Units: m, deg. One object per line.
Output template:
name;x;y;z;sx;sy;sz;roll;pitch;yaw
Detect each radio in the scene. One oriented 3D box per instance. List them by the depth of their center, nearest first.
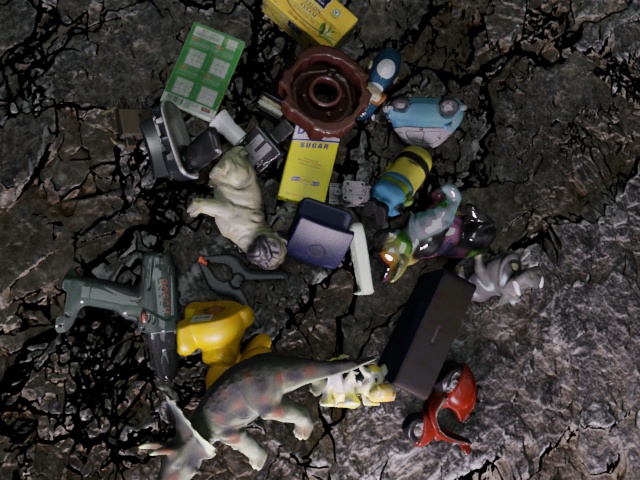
radio;0.194;0.170;1.004;0.073;0.131;0.229;30;79;-6

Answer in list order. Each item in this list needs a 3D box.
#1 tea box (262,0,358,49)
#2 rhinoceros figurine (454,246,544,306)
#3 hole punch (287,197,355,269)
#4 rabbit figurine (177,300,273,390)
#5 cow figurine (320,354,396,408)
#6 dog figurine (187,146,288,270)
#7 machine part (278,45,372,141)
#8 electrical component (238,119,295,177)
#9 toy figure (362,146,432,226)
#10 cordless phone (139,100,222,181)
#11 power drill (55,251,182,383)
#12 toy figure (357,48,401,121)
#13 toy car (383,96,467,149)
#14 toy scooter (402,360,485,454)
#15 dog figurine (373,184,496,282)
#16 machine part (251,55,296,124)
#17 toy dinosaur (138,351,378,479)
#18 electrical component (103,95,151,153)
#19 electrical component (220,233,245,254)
tea box;-0.022;-0.448;1.073;0.169;0.068;0.098;38;79;-2
rhinoceros figurine;0.333;0.073;1.010;0.073;0.190;0.112;-12;81;-24
hole punch;-0.002;-0.003;0.998;0.142;0.092;0.115;17;112;-11
rabbit figurine;-0.167;0.198;0.962;0.162;0.122;0.173;-5;103;-9
cow figurine;0.069;0.249;0.960;0.068;0.167;0.098;15;64;-36
dog figurine;-0.121;-0.057;0.976;0.190;0.121;0.172;31;94;-7
machine part;0.008;-0.278;1.023;0.179;0.056;0.179;2;80;-11
electrical component;-0.102;-0.180;1.021;0.119;0.048;0.075;-37;92;12
toy figure;0.154;-0.108;1.035;0.082;0.089;0.180;47;56;-6
cordless phone;-0.236;-0.187;0.944;0.089;0.184;0.146;-16;91;-37
power drill;-0.348;0.132;0.946;0.207;0.086;0.232;4;81;-5
toy figure;0.113;-0.313;1.086;0.064;0.057;0.154;23;81;19
toy car;0.207;-0.233;1.071;0.162;0.109;0.102;0;101;-1
toy scooter;0.254;0.330;1.025;0.135;0.075;0.184;37;82;-3
dog figurine;0.211;0.012;1.042;0.191;0.108;0.219;41;83;-6
machine part;-0.074;-0.297;1.063;0.084;0.039;0.139;25;82;2
toy dinosaur;-0.115;0.261;0.888;0.405;0.131;0.192;-41;122;3
electrical component;-0.356;-0.217;1.005;0.078;0.045;0.102;-16;89;-39
electrical component;-0.142;-0.008;1.025;0.094;0.021;0.063;-10;85;-10
